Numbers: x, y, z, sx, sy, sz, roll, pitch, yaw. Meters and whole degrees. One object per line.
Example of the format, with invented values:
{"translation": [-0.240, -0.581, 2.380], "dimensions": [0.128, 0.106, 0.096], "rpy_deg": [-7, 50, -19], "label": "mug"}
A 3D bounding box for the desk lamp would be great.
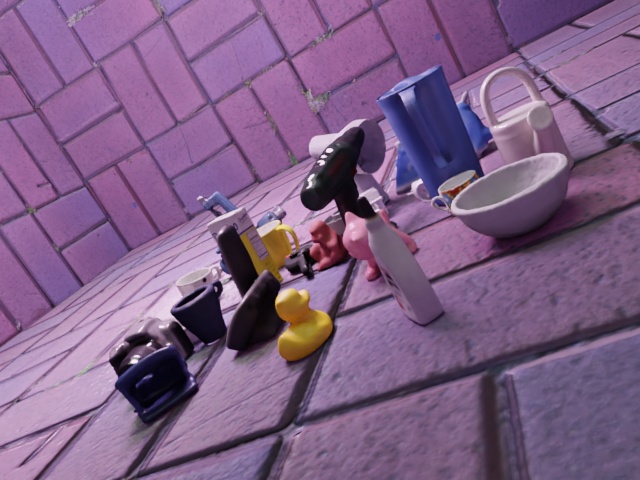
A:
{"translation": [0.074, -0.160, 1.322], "dimensions": [0.202, 0.214, 0.118], "rpy_deg": [-14, 21, 49], "label": "desk lamp"}

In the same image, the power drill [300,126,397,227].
{"translation": [0.061, -0.090, 1.101], "dimensions": [0.075, 0.208, 0.230], "rpy_deg": [-17, 18, 42], "label": "power drill"}

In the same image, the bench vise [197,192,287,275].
{"translation": [-0.197, -0.044, 1.450], "dimensions": [0.208, 0.220, 0.121], "rpy_deg": [-33, 14, -16], "label": "bench vise"}

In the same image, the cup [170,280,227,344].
{"translation": [-0.210, 0.138, 1.075], "dimensions": [0.091, 0.095, 0.118], "rpy_deg": [-17, 18, 43], "label": "cup"}

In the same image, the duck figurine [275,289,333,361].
{"translation": [-0.034, 0.113, 0.817], "dimensions": [0.077, 0.086, 0.105], "rpy_deg": [-20, 16, 35], "label": "duck figurine"}

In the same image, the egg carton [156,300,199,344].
{"translation": [-0.279, 0.167, 1.168], "dimensions": [0.150, 0.069, 0.107], "rpy_deg": [-17, 18, 42], "label": "egg carton"}

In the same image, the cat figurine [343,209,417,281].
{"translation": [0.086, -0.003, 0.924], "dimensions": [0.067, 0.118, 0.128], "rpy_deg": [-16, 19, 44], "label": "cat figurine"}

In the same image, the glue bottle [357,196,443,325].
{"translation": [0.089, 0.021, 0.707], "dimensions": [0.037, 0.173, 0.078], "rpy_deg": [-32, 14, -11], "label": "glue bottle"}

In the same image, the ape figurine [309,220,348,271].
{"translation": [0.010, 0.004, 1.114], "dimensions": [0.076, 0.092, 0.077], "rpy_deg": [-34, 14, -18], "label": "ape figurine"}

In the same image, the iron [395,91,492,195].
{"translation": [0.263, -0.223, 1.317], "dimensions": [0.258, 0.141, 0.118], "rpy_deg": [-28, 14, 9], "label": "iron"}

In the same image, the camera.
{"translation": [-0.324, 0.211, 1.030], "dimensions": [0.143, 0.101, 0.137], "rpy_deg": [-26, 14, 16], "label": "camera"}

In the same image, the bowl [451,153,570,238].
{"translation": [0.274, -0.051, 0.800], "dimensions": [0.167, 0.075, 0.167], "rpy_deg": [-28, 13, 8], "label": "bowl"}

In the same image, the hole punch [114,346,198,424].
{"translation": [-0.261, 0.217, 0.897], "dimensions": [0.109, 0.091, 0.101], "rpy_deg": [-34, 14, -18], "label": "hole punch"}

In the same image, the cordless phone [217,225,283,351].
{"translation": [-0.136, 0.076, 0.951], "dimensions": [0.094, 0.185, 0.148], "rpy_deg": [-25, 14, 19], "label": "cordless phone"}

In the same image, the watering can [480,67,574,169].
{"translation": [0.332, -0.189, 0.928], "dimensions": [0.101, 0.194, 0.172], "rpy_deg": [-34, 14, -17], "label": "watering can"}
